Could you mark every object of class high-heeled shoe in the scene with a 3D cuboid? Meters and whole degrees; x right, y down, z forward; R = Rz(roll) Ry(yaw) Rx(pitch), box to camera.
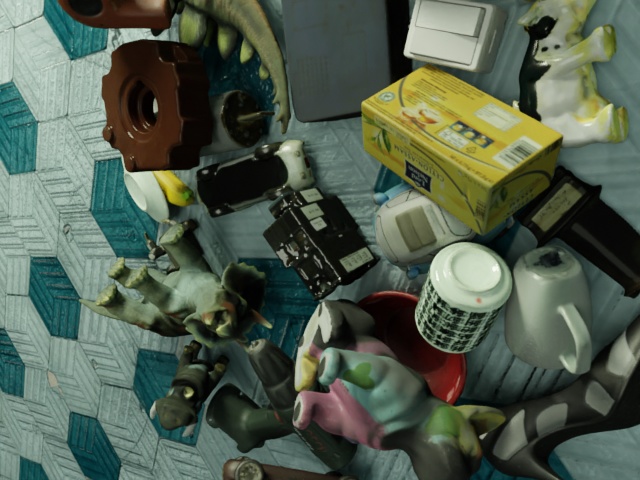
[{"bbox_3d":[0.258,0.152,0.569,0.145,0.086,0.248,35,105,53],"label":"high-heeled shoe"}]

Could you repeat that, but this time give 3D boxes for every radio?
[{"bbox_3d":[0.029,-0.251,0.598,0.131,0.073,0.229,1,105,32],"label":"radio"}]

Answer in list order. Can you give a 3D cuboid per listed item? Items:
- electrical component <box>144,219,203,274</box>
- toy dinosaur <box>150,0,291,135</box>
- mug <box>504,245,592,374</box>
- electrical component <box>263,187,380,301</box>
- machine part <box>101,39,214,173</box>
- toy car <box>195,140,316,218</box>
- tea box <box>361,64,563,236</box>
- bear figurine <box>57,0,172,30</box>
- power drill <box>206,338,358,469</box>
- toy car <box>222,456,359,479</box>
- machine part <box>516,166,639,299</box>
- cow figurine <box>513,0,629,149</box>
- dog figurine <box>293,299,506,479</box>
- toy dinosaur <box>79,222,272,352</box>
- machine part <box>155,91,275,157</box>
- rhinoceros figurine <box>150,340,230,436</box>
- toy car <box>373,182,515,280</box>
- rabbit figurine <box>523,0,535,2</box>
[{"bbox_3d":[-0.232,0.007,0.851,0.102,0.045,0.078,-27,86,36],"label":"electrical component"},{"bbox_3d":[-0.147,-0.339,0.673,0.472,0.105,0.198,54,133,23],"label":"toy dinosaur"},{"bbox_3d":[0.221,0.067,0.512,0.081,0.110,0.107,-13,123,6],"label":"mug"},{"bbox_3d":[-0.001,-0.002,0.655,0.058,0.115,0.134,-41,78,30],"label":"electrical component"},{"bbox_3d":[-0.212,-0.168,0.686,0.180,0.056,0.179,9,105,35],"label":"machine part"},{"bbox_3d":[-0.097,-0.081,0.734,0.202,0.056,0.073,-12,99,37],"label":"toy car"},{"bbox_3d":[0.130,-0.094,0.523,0.170,0.098,0.068,45,158,36],"label":"tea box"},{"bbox_3d":[-0.254,-0.349,0.644,0.132,0.120,0.196,-8,62,3],"label":"bear figurine"},{"bbox_3d":[-0.068,0.229,0.749,0.207,0.086,0.232,-26,114,37],"label":"power drill"},{"bbox_3d":[-0.034,0.333,0.734,0.089,0.202,0.053,129,154,-62],"label":"toy car"},{"bbox_3d":[0.268,-0.003,0.525,0.139,0.039,0.084,42,113,20],"label":"machine part"},{"bbox_3d":[0.222,-0.163,0.498,0.098,0.068,0.167,-7,97,40],"label":"cow figurine"},{"bbox_3d":[0.085,0.169,0.588,0.219,0.192,0.108,23,115,-11],"label":"dog figurine"},{"bbox_3d":[-0.221,0.097,0.822,0.192,0.131,0.405,45,145,-22],"label":"toy dinosaur"},{"bbox_3d":[-0.164,-0.153,0.739,0.243,0.079,0.079,-1,102,37],"label":"machine part"},{"bbox_3d":[-0.194,0.217,0.795,0.073,0.190,0.112,31,91,-4],"label":"rhinoceros figurine"},{"bbox_3d":[0.119,-0.016,0.579,0.162,0.103,0.109,-23,90,39],"label":"toy car"},{"bbox_3d":[0.122,-0.286,0.466,0.163,0.173,0.121,20,117,23],"label":"rabbit figurine"}]
